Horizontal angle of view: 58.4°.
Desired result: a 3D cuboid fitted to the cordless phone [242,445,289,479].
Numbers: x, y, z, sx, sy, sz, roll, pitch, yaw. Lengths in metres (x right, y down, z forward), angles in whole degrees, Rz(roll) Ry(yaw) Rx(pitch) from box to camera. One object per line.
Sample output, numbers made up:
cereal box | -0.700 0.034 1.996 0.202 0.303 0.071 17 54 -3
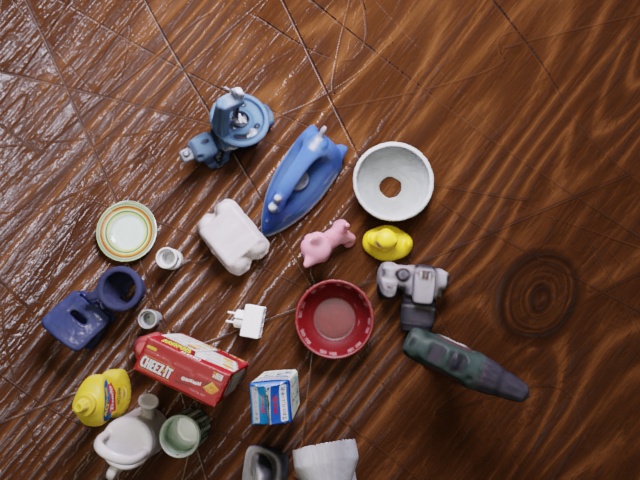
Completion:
cordless phone | -0.115 0.480 1.088 0.094 0.185 0.148 3 84 2

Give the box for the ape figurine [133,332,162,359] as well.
ape figurine | -0.350 0.224 1.169 0.076 0.092 0.078 30 85 5

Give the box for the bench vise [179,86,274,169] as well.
bench vise | -0.187 -0.220 1.150 0.121 0.220 0.207 38 86 6

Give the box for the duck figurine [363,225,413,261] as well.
duck figurine | 0.141 0.003 1.184 0.104 0.086 0.077 7 84 3

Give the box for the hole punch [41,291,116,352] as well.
hole punch | -0.497 0.164 1.180 0.108 0.091 0.101 37 86 5

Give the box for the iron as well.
iron | -0.051 -0.120 1.175 0.118 0.141 0.258 33 86 5

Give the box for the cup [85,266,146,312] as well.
cup | -0.411 0.106 1.182 0.117 0.095 0.092 -16 83 0

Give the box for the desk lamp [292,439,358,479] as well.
desk lamp | 0.024 0.461 1.072 0.118 0.213 0.203 -11 83 1

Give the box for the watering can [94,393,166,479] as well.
watering can | -0.365 0.380 1.101 0.101 0.194 0.173 5 84 2

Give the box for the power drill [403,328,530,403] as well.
power drill | 0.265 0.234 1.093 0.229 0.208 0.076 23 85 4

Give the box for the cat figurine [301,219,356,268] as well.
cat figurine | 0.011 0.004 1.171 0.128 0.118 0.067 -34 84 -2

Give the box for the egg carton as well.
egg carton | -0.183 -0.005 1.202 0.107 0.069 0.150 -41 84 -3

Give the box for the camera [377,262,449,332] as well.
camera | 0.185 0.118 1.162 0.143 0.101 0.137 6 84 2

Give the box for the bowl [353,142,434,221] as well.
bowl | 0.152 -0.116 1.202 0.167 0.075 0.167 0 84 2
